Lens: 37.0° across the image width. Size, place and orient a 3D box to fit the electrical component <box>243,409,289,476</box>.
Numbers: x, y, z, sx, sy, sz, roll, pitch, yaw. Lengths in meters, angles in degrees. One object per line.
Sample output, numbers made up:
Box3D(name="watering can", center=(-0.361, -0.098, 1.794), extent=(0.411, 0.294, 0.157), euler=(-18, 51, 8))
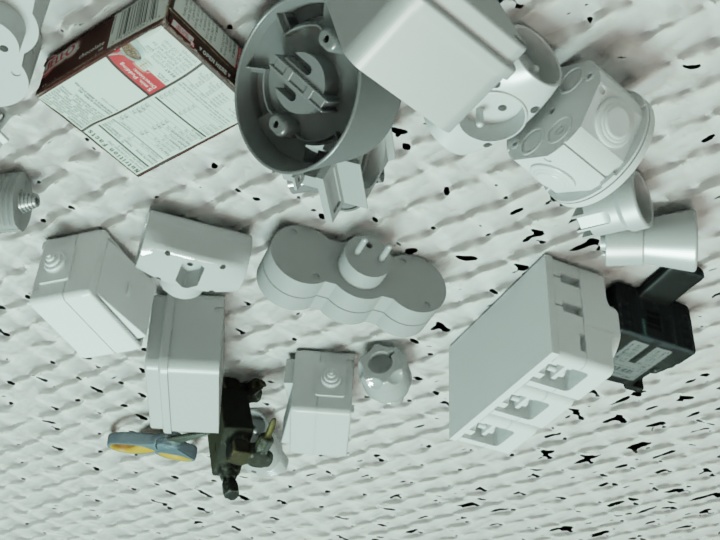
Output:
Box3D(name="electrical component", center=(-0.098, 0.172, 1.035), extent=(0.043, 0.043, 0.081), euler=(-7, 142, 13))

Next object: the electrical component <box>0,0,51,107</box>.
Box3D(name="electrical component", center=(-0.205, -0.139, 0.601), extent=(0.052, 0.073, 0.138), euler=(15, 142, -16))

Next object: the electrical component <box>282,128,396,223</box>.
Box3D(name="electrical component", center=(-0.017, -0.076, 0.678), extent=(0.064, 0.081, 0.042), euler=(17, 147, 19))

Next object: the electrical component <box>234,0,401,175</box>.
Box3D(name="electrical component", center=(-0.026, -0.105, 0.609), extent=(0.099, 0.099, 0.064), euler=(-25, 174, 32))

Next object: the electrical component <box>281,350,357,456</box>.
Box3D(name="electrical component", center=(-0.036, 0.113, 0.936), extent=(0.061, 0.061, 0.096), euler=(4, 143, -1))

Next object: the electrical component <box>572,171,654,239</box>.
Box3D(name="electrical component", center=(0.171, -0.043, 0.733), extent=(0.046, 0.040, 0.040), euler=(-15, 140, 30))

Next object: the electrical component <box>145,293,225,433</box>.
Box3D(name="electrical component", center=(-0.142, 0.078, 0.884), extent=(0.057, 0.078, 0.113), euler=(3, 143, -5))

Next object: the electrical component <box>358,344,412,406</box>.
Box3D(name="electrical component", center=(0.024, 0.095, 0.923), extent=(0.043, 0.043, 0.062), euler=(-6, 144, 11))

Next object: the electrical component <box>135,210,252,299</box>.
Box3D(name="electrical component", center=(-0.128, -0.004, 0.801), extent=(0.077, 0.043, 0.079), euler=(14, 142, -15))

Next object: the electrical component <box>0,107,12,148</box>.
Box3D(name="electrical component", center=(-0.284, -0.105, 0.655), extent=(0.063, 0.078, 0.121), euler=(14, 154, 37))

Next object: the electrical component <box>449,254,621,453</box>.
Box3D(name="electrical component", center=(0.133, 0.071, 0.844), extent=(0.062, 0.089, 0.150), euler=(18, 141, -18))

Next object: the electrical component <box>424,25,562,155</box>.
Box3D(name="electrical component", center=(0.065, -0.114, 0.640), extent=(0.079, 0.044, 0.077), euler=(27, 137, -28))

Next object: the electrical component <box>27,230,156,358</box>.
Box3D(name="electrical component", center=(-0.203, 0.015, 0.816), extent=(0.061, 0.061, 0.096), euler=(-10, 141, 17))

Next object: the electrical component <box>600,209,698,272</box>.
Box3D(name="electrical component", center=(0.203, -0.020, 0.759), extent=(0.065, 0.044, 0.044), euler=(-1, 143, 13))

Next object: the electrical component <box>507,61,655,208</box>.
Box3D(name="electrical component", center=(0.133, -0.082, 0.650), extent=(0.051, 0.080, 0.080), euler=(33, 134, -27))

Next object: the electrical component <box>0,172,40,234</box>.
Box3D(name="electrical component", center=(-0.265, -0.046, 0.755), extent=(0.081, 0.043, 0.043), euler=(-4, 143, 8))

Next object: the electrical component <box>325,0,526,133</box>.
Box3D(name="electrical component", center=(0.030, -0.135, 0.554), extent=(0.078, 0.113, 0.057), euler=(31, 117, -31))

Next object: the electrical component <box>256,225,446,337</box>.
Box3D(name="electrical component", center=(0.000, 0.000, 0.790), extent=(0.138, 0.052, 0.073), euler=(15, 141, -15))
